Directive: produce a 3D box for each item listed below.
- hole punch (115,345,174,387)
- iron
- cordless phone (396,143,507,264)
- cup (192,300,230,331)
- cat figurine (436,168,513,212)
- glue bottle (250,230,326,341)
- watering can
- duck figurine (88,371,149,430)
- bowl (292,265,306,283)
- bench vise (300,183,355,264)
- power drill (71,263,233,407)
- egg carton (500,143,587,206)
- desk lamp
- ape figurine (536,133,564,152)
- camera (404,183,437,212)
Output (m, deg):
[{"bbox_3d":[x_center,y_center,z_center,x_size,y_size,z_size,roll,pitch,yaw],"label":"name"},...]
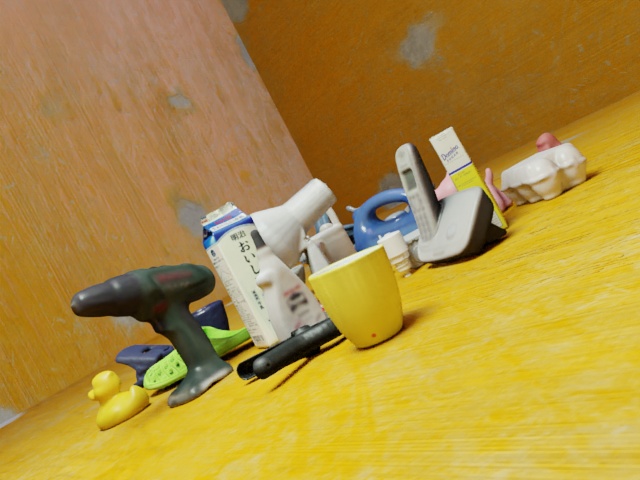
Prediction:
[{"bbox_3d":[-0.373,0.261,1.251,0.101,0.091,0.109,-27,2,9],"label":"hole punch"},{"bbox_3d":[0.169,-0.051,1.228,0.257,0.141,0.119,-26,3,40],"label":"iron"},{"bbox_3d":[0.171,-0.062,0.831,0.094,0.185,0.147,-29,2,-23],"label":"cordless phone"},{"bbox_3d":[-0.231,0.187,1.163,0.117,0.095,0.092,-27,2,19],"label":"cup"},{"bbox_3d":[0.280,-0.090,1.086,0.127,0.118,0.067,-26,3,38],"label":"cat figurine"},{"bbox_3d":[-0.053,0.064,0.782,0.037,0.173,0.078,-26,3,41],"label":"glue bottle"},{"bbox_3d":[0.009,0.005,1.179,0.101,0.194,0.173,-28,2,-9],"label":"watering can"},{"bbox_3d":[-0.342,0.258,0.955,0.104,0.086,0.078,-27,2,23],"label":"duck figurine"},{"bbox_3d":[-0.095,0.124,1.278,0.167,0.075,0.167,-28,2,1],"label":"bowl"},{"bbox_3d":[0.023,-0.022,1.334,0.121,0.220,0.208,-26,2,28],"label":"bench vise"},{"bbox_3d":[-0.226,0.132,0.850,0.075,0.208,0.230,-26,3,36],"label":"power drill"},{"bbox_3d":[0.377,-0.109,0.970,0.107,0.069,0.150,-28,2,-9],"label":"egg carton"},{"bbox_3d":[-0.013,0.011,1.031,0.203,0.213,0.118,-28,2,-8],"label":"desk lamp"},{"bbox_3d":[0.436,-0.157,1.076,0.076,0.092,0.078,-28,2,-2],"label":"ape figurine"},{"bbox_3d":[0.281,-0.090,1.331,0.137,0.101,0.143,-29,3,-38],"label":"camera"}]
